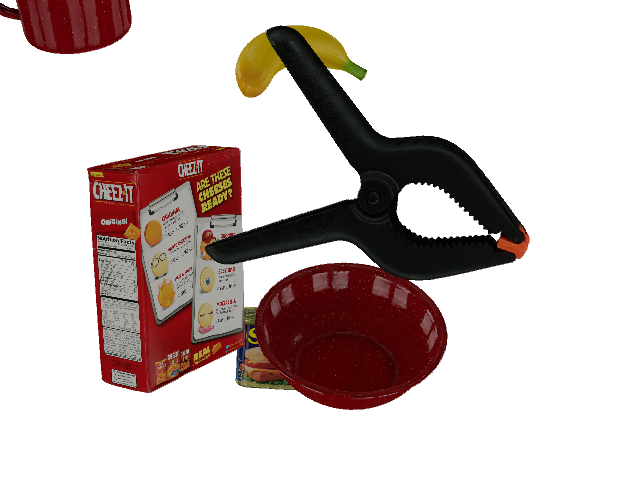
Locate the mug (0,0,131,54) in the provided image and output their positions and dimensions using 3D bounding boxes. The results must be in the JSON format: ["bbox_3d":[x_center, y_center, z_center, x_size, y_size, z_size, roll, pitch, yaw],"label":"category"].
[{"bbox_3d":[-0.197,-0.190,0.788,0.117,0.081,0.093,-2,36,1],"label":"mug"}]

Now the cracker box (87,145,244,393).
[{"bbox_3d":[-0.148,0.022,1.055,0.072,0.214,0.163,6,15,30],"label":"cracker box"}]

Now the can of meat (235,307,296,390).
[{"bbox_3d":[-0.050,0.128,1.259,0.102,0.084,0.057,4,12,-1],"label":"can of meat"}]

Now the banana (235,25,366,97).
[{"bbox_3d":[-0.027,-0.170,0.985,0.070,0.037,0.197,38,31,20],"label":"banana"}]

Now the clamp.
[{"bbox_3d":[0.035,-0.041,0.687,0.210,0.165,0.036,14,17,12],"label":"clamp"}]

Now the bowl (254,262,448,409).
[{"bbox_3d":[0.024,0.091,0.907,0.162,0.055,0.162,2,40,-2],"label":"bowl"}]
